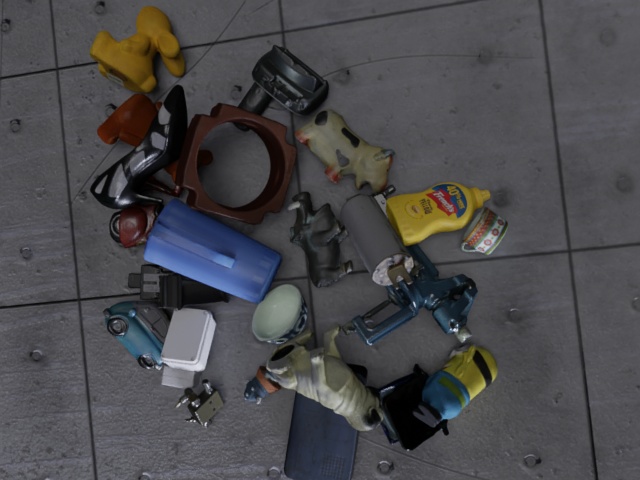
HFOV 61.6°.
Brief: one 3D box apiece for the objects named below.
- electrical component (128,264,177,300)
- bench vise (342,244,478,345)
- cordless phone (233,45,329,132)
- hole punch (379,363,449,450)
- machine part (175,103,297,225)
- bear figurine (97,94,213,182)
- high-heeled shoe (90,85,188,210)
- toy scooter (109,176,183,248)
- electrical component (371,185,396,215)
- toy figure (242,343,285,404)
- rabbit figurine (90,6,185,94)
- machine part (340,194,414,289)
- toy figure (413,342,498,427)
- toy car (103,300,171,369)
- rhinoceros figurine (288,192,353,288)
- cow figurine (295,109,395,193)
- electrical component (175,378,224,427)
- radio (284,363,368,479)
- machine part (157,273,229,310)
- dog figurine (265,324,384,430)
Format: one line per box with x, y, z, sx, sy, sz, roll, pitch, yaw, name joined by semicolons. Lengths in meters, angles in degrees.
-0.344;0.084;1.102;0.119;0.048;0.074;5;90;6;electrical component
0.158;0.123;0.984;0.241;0.128;0.223;-30;77;-11;bench vise
-0.087;-0.274;1.063;0.147;0.089;0.184;40;106;5;cordless phone
0.165;0.321;1.018;0.116;0.092;0.142;-23;83;-24;hole punch
-0.159;-0.141;1.016;0.201;0.087;0.201;15;89;-27;machine part
-0.326;-0.195;1.082;0.195;0.132;0.120;46;59;-23;bear figurine
-0.335;-0.173;0.993;0.145;0.086;0.248;14;92;8;high-heeled shoe
-0.348;-0.071;1.092;0.135;0.075;0.183;6;86;7;toy scooter
0.117;-0.062;1.051;0.094;0.021;0.063;-35;85;7;electrical component
-0.088;0.262;1.059;0.154;0.064;0.057;-46;122;10;toy figure
-0.352;-0.390;1.077;0.162;0.122;0.173;23;74;5;rabbit figurine
0.098;-0.003;0.960;0.079;0.079;0.243;-32;46;7;machine part
0.248;0.264;0.977;0.180;0.082;0.089;-42;98;-28;toy figure
-0.350;0.176;1.077;0.103;0.109;0.161;-42;93;-11;toy car
-0.002;-0.003;1.047;0.112;0.073;0.190;-16;89;19;rhinoceros figurine
0.058;-0.169;1.032;0.127;0.085;0.195;-41;84;12;cow figurine
-0.238;0.326;1.067;0.045;0.102;0.078;20;55;34;electrical component
0.012;0.352;1.038;0.131;0.073;0.229;8;89;9;radio
-0.248;0.103;1.059;0.139;0.039;0.084;6;58;-23;machine part
0.007;0.267;0.964;0.172;0.121;0.190;-16;106;42;dog figurine
